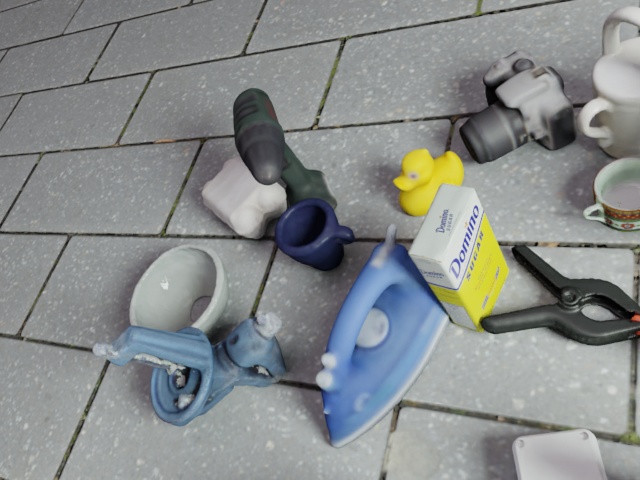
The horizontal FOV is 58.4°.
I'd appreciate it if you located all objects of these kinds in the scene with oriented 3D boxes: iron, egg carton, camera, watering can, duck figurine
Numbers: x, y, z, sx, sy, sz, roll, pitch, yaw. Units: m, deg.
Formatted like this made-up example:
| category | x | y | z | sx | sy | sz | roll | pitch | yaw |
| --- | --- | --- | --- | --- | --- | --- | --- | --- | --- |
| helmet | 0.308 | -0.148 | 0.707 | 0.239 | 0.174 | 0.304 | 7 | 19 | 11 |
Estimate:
| category | x | y | z | sx | sy | sz | roll | pitch | yaw |
| --- | --- | --- | --- | --- | --- | --- | --- | --- | --- |
| iron | 0.055 | 0.110 | 0.671 | 0.118 | 0.142 | 0.258 | 18 | 70 | 36 |
| egg carton | -0.123 | -0.070 | 0.935 | 0.107 | 0.070 | 0.149 | -48 | 50 | -7 |
| camera | 0.253 | -0.178 | 0.778 | 0.136 | 0.101 | 0.143 | -29 | 50 | 9 |
| watering can | 0.373 | -0.193 | 0.661 | 0.100 | 0.195 | 0.173 | 28 | 76 | 38 |
| duck figurine | 0.145 | -0.093 | 0.792 | 0.104 | 0.086 | 0.077 | -39 | 49 | 1 |

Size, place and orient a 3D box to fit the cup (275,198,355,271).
| category | x | y | z | sx | sy | sz | roll | pitch | yaw |
| --- | --- | --- | --- | --- | --- | --- | --- | --- | --- |
| cup | 0.007 | 0.003 | 0.798 | 0.117 | 0.095 | 0.092 | 7 | 63 | 32 |

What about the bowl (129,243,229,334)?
| category | x | y | z | sx | sy | sz | roll | pitch | yaw |
| --- | --- | --- | --- | --- | --- | --- | --- | --- | --- |
| bowl | -0.199 | 0.092 | 0.866 | 0.167 | 0.075 | 0.167 | -14 | 54 | 20 |

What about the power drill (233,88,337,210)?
| category | x | y | z | sx | sy | sz | roll | pitch | yaw |
| --- | --- | --- | --- | --- | --- | --- | --- | --- | --- |
| power drill | -0.055 | -0.112 | 0.833 | 0.075 | 0.209 | 0.229 | -30 | 50 | 8 |

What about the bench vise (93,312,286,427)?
| category | x | y | z | sx | sy | sz | roll | pitch | yaw |
| --- | --- | --- | --- | --- | --- | --- | --- | --- | --- |
| bench vise | -0.158 | 0.136 | 0.719 | 0.207 | 0.220 | 0.121 | -45 | 50 | -5 |
